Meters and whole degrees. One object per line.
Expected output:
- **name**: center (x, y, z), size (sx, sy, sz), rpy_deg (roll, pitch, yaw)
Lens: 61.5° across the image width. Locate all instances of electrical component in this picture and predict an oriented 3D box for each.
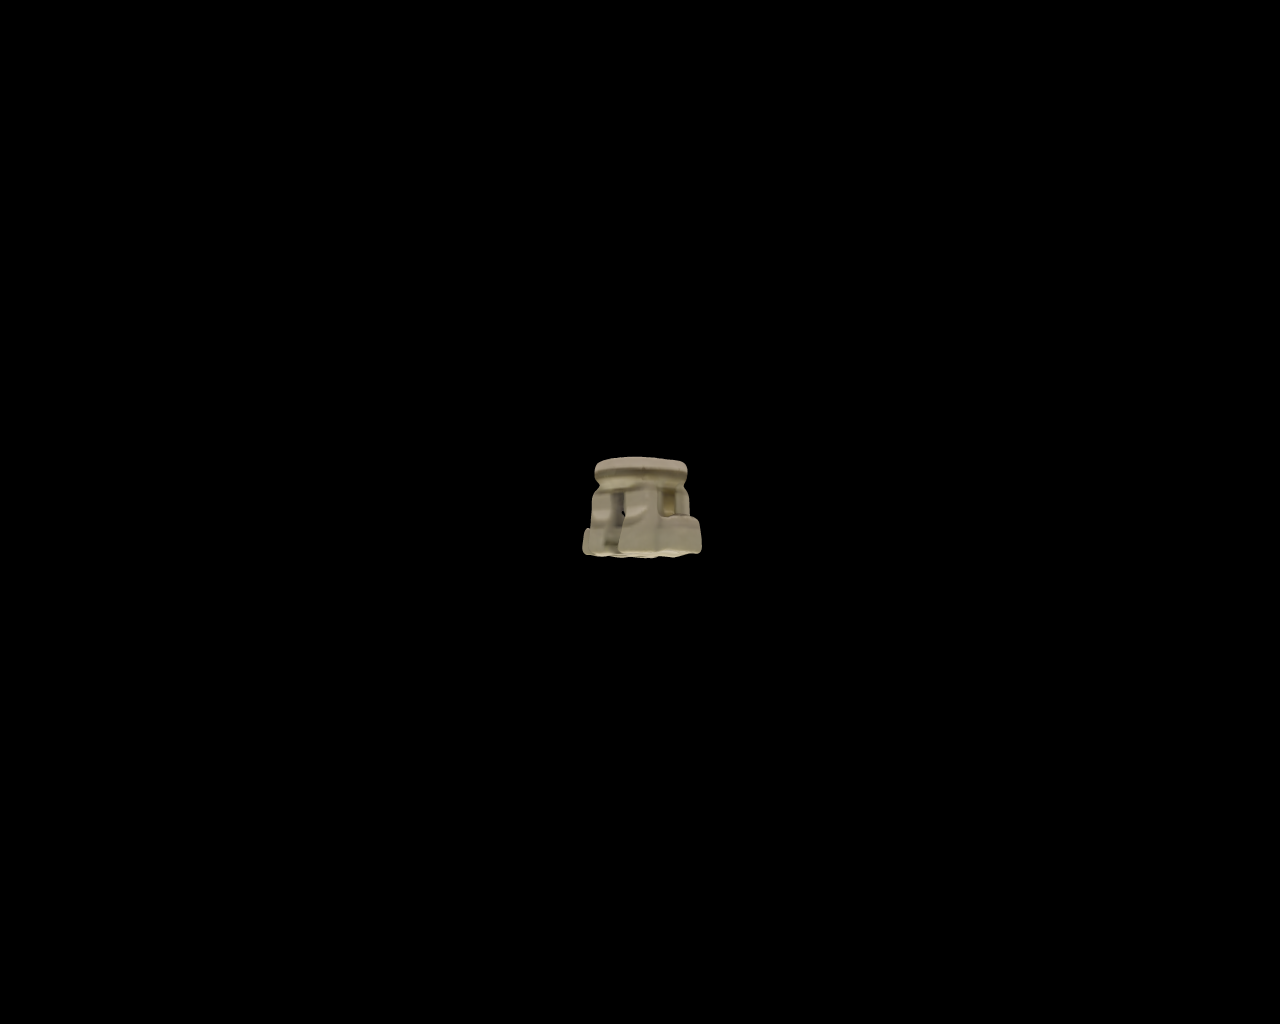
- **electrical component**: center (0.001, -0.003, 0.650), size (0.078, 0.057, 0.058), rpy_deg (-5, -8, 40)
